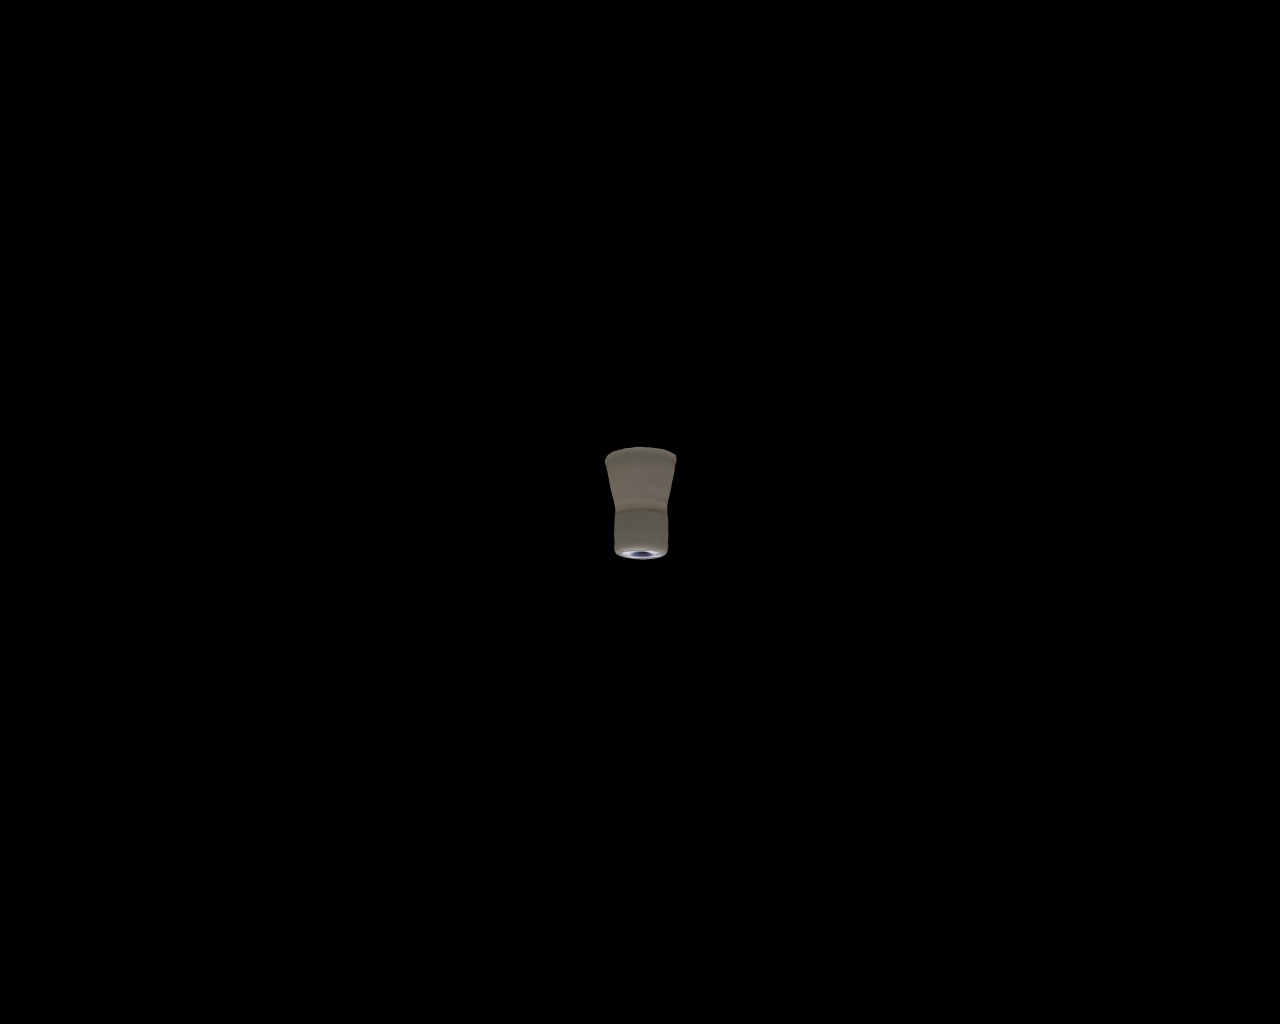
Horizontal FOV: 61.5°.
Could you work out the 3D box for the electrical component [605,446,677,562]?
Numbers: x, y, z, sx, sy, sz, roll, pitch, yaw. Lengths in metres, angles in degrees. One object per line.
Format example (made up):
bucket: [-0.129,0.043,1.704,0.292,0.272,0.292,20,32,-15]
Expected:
electrical component: [0.001,-0.003,0.650,0.044,0.065,0.044,0,-15,0]
